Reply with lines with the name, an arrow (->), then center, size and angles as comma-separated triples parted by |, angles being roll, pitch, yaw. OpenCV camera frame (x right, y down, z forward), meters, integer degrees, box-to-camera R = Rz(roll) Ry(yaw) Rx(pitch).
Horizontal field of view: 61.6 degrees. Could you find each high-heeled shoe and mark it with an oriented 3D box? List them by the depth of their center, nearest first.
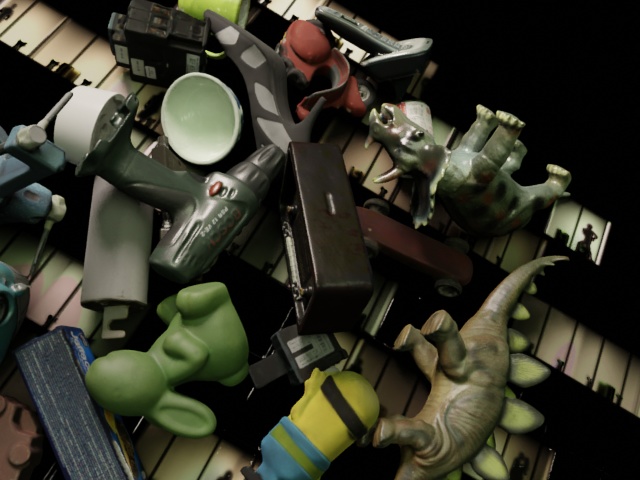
high-heeled shoe -> -0.103, -0.204, 0.773 | 0.249, 0.086, 0.145 | 42, 106, 7

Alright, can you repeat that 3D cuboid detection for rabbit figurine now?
rabbit figurine -> -0.176, 0.147, 0.617 | 0.170, 0.121, 0.159 | -26, 100, -36

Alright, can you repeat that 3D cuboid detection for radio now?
radio -> -0.001, -0.002, 0.680 | 0.073, 0.131, 0.230 | 0, 54, -14

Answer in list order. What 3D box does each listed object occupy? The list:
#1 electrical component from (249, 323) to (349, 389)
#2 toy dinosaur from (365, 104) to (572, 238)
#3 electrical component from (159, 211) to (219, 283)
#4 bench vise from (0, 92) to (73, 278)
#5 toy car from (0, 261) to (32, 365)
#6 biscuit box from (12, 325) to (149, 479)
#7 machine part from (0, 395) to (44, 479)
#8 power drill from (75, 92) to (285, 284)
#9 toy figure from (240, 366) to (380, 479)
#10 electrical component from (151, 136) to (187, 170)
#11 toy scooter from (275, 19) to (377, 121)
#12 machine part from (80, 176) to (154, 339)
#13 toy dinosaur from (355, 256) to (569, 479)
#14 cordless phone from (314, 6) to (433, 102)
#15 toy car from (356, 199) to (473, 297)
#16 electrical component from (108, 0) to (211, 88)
electrical component -> -0.033, 0.146, 0.690 | 0.119, 0.047, 0.075 | -20, 76, -22
toy dinosaur -> 0.241, -0.070, 0.785 | 0.404, 0.131, 0.192 | 27, 106, -37
electrical component -> -0.172, 0.005, 0.704 | 0.078, 0.045, 0.102 | 6, 69, -14
bench vise -> -0.347, -0.071, 0.576 | 0.223, 0.241, 0.129 | 43, 48, -43
toy car -> -0.372, 0.075, 0.589 | 0.109, 0.161, 0.103 | 20, 27, 9
biscuit box -> -0.265, 0.196, 0.598 | 0.063, 0.059, 0.202 | -27, 80, -10
machine part -> -0.388, 0.238, 0.558 | 0.179, 0.056, 0.179 | 4, 70, -12
power drill -> -0.167, -0.080, 0.651 | 0.207, 0.086, 0.232 | 42, 65, -30
toy figure -> -0.006, 0.234, 0.640 | 0.089, 0.082, 0.180 | 35, 69, 26
electrical component -> -0.201, -0.093, 0.723 | 0.021, 0.063, 0.094 | -19, 62, 11
toy scooter -> -0.009, -0.248, 0.823 | 0.135, 0.075, 0.184 | -39, 88, -26
machine part -> -0.249, 0.001, 0.668 | 0.079, 0.079, 0.243 | 3, 71, -14
toy dinosaur -> 0.195, 0.182, 0.711 | 0.198, 0.105, 0.471 | 34, 75, -9
cordless phone -> 0.080, -0.310, 0.839 | 0.184, 0.088, 0.147 | 31, 32, -2
toy car -> 0.130, 0.013, 0.777 | 0.202, 0.053, 0.089 | 23, 61, -9
electrical component -> -0.224, -0.269, 0.752 | 0.134, 0.115, 0.058 | 11, 66, -13
